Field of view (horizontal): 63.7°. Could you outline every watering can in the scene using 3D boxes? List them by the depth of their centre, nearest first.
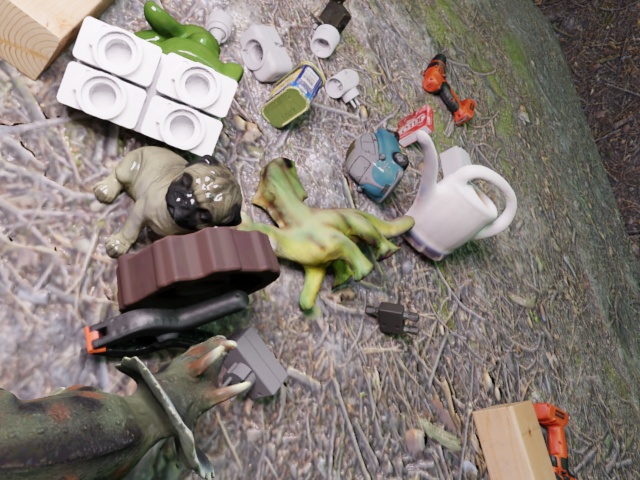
[{"bbox_3d":[0.242,-0.074,1.022,0.344,0.221,0.106,27,32,-33],"label":"watering can"}]

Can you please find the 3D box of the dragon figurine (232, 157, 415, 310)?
[{"bbox_3d":[0.003,-0.042,0.841,0.243,0.120,0.416,53,38,2],"label":"dragon figurine"}]
